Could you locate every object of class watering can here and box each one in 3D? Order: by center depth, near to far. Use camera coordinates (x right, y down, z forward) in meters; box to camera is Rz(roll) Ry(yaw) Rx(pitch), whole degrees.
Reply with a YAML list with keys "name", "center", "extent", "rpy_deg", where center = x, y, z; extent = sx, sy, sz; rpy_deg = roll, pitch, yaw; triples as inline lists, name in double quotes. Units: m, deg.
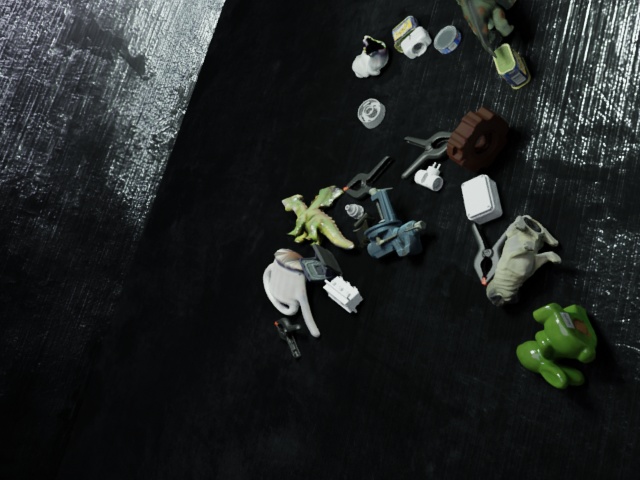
- name: "watering can"
  center: [-0.089, 0.168, 1.791]
  extent: [0.352, 0.104, 0.221]
  rpy_deg: [33, 118, 44]

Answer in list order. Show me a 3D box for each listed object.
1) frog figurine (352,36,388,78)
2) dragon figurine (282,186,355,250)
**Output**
- name: "frog figurine"
  center: [0.189, -0.666, 1.935]
  extent: [0.156, 0.123, 0.140]
  rpy_deg: [105, 152, -56]
- name: "dragon figurine"
  center: [0.006, -0.093, 1.840]
  extent: [0.411, 0.120, 0.246]
  rpy_deg: [9, 70, 41]
